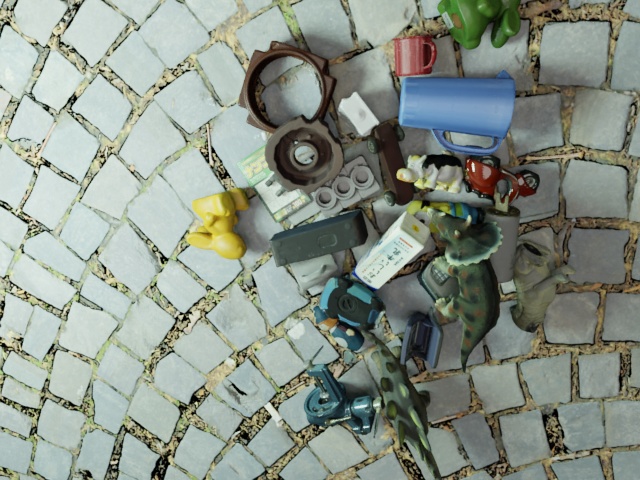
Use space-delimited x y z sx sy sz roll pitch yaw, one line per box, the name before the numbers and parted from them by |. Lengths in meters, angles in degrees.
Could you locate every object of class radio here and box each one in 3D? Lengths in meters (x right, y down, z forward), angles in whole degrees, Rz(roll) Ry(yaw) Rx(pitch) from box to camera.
radio | -0.003 -0.004 1.290 0.230 0.131 0.073 -16 99 9

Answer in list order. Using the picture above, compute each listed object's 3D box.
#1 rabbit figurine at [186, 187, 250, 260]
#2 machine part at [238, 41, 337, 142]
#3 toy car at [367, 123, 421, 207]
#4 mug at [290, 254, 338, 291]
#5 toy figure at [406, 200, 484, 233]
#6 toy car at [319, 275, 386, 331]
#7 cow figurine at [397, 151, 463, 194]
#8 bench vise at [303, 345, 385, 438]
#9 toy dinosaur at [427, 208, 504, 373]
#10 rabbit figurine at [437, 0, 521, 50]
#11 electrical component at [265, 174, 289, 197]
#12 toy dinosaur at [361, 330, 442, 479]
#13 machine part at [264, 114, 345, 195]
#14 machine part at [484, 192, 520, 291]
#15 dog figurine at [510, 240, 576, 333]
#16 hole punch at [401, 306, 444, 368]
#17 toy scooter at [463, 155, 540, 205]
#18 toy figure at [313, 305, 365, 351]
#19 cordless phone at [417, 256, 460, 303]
rabbit figurine | -0.246 -0.028 1.315 0.162 0.122 0.173 -18 101 14
machine part | -0.076 -0.341 1.244 0.201 0.087 0.200 20 104 -1
toy car | 0.170 -0.174 1.254 0.089 0.053 0.202 -29 113 -13
mug | -0.012 0.070 1.326 0.107 0.109 0.080 -27 95 -3
toy figure | 0.294 -0.053 1.278 0.180 0.089 0.082 -1 107 -2
toy car | 0.088 0.148 1.330 0.162 0.103 0.109 23 110 9
cow figurine | 0.255 -0.163 1.231 0.167 0.068 0.098 8 97 -31
bench vise | 0.040 0.396 1.367 0.224 0.129 0.240 -12 116 37
toy dinosaur | 0.338 0.114 1.181 0.131 0.192 0.404 -13 93 -6
rabbit figurine | 0.368 -0.497 1.152 0.170 0.121 0.159 -31 92 -3
electrical component | -0.085 -0.151 1.306 0.094 0.021 0.063 -43 96 11
toy dinosaur | 0.218 0.428 1.335 0.105 0.198 0.471 -28 97 14
machine part | -0.035 -0.194 1.216 0.179 0.056 0.179 0 116 1
machine part | 0.412 0.009 1.230 0.079 0.079 0.242 -1 114 6
dog figurine | 0.492 0.113 1.296 0.172 0.121 0.190 46 125 28
hole punch | 0.243 0.245 1.330 0.092 0.116 0.142 4 106 -2
toy scooter | 0.409 -0.121 1.255 0.184 0.075 0.135 22 105 -5
toy figure | 0.043 0.224 1.373 0.154 0.058 0.064 35 121 -5
cordless phone | 0.342 0.084 1.305 0.184 0.089 0.146 -39 96 6
